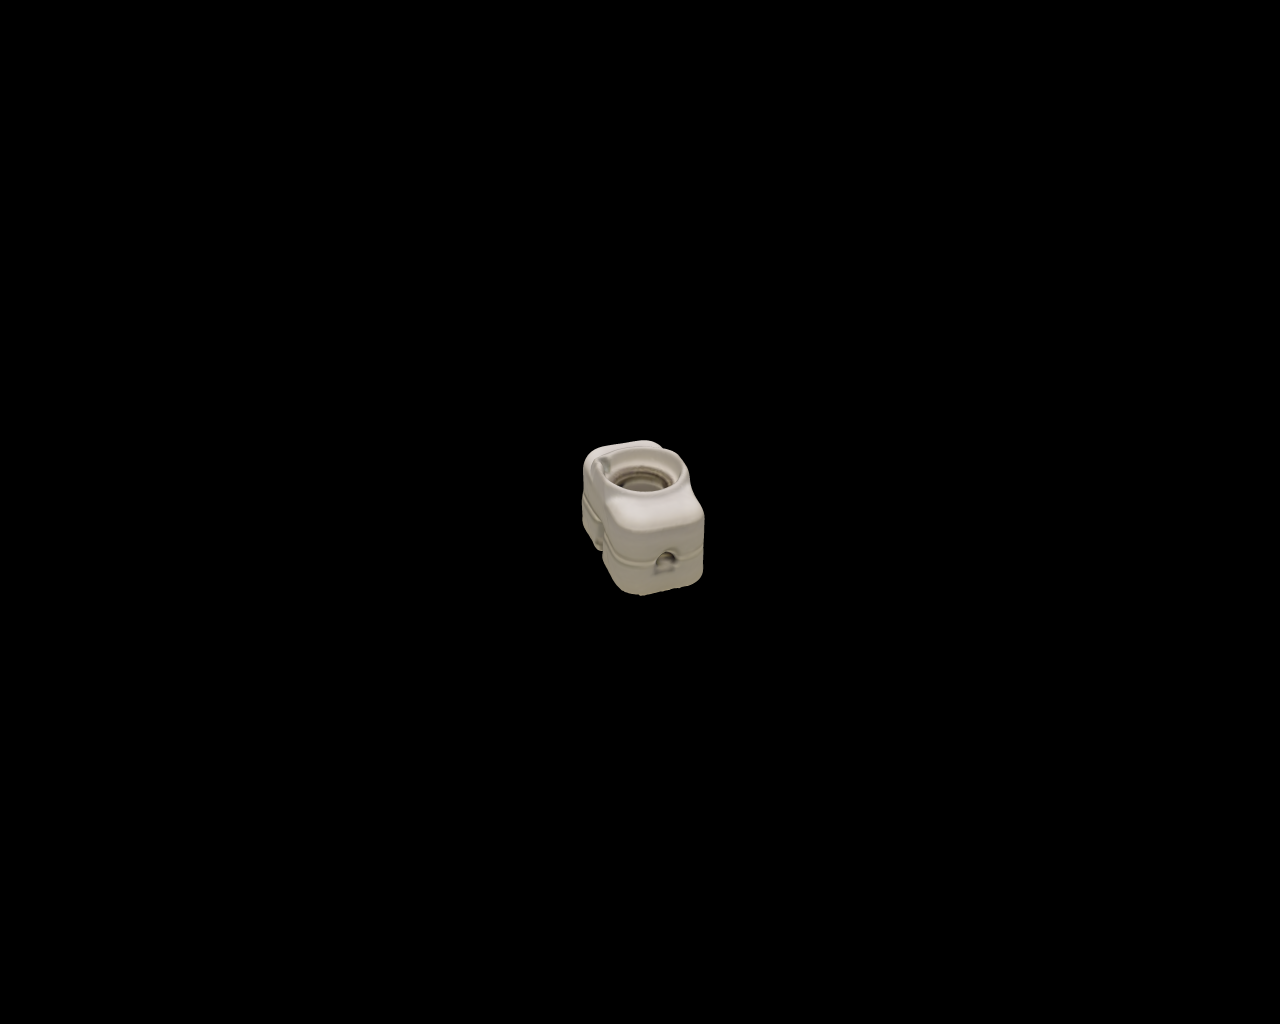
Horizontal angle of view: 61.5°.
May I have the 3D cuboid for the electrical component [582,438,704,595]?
[{"bbox_3d":[0.001,-0.003,0.650,0.054,0.059,0.095,-10,35,-15],"label":"electrical component"}]
